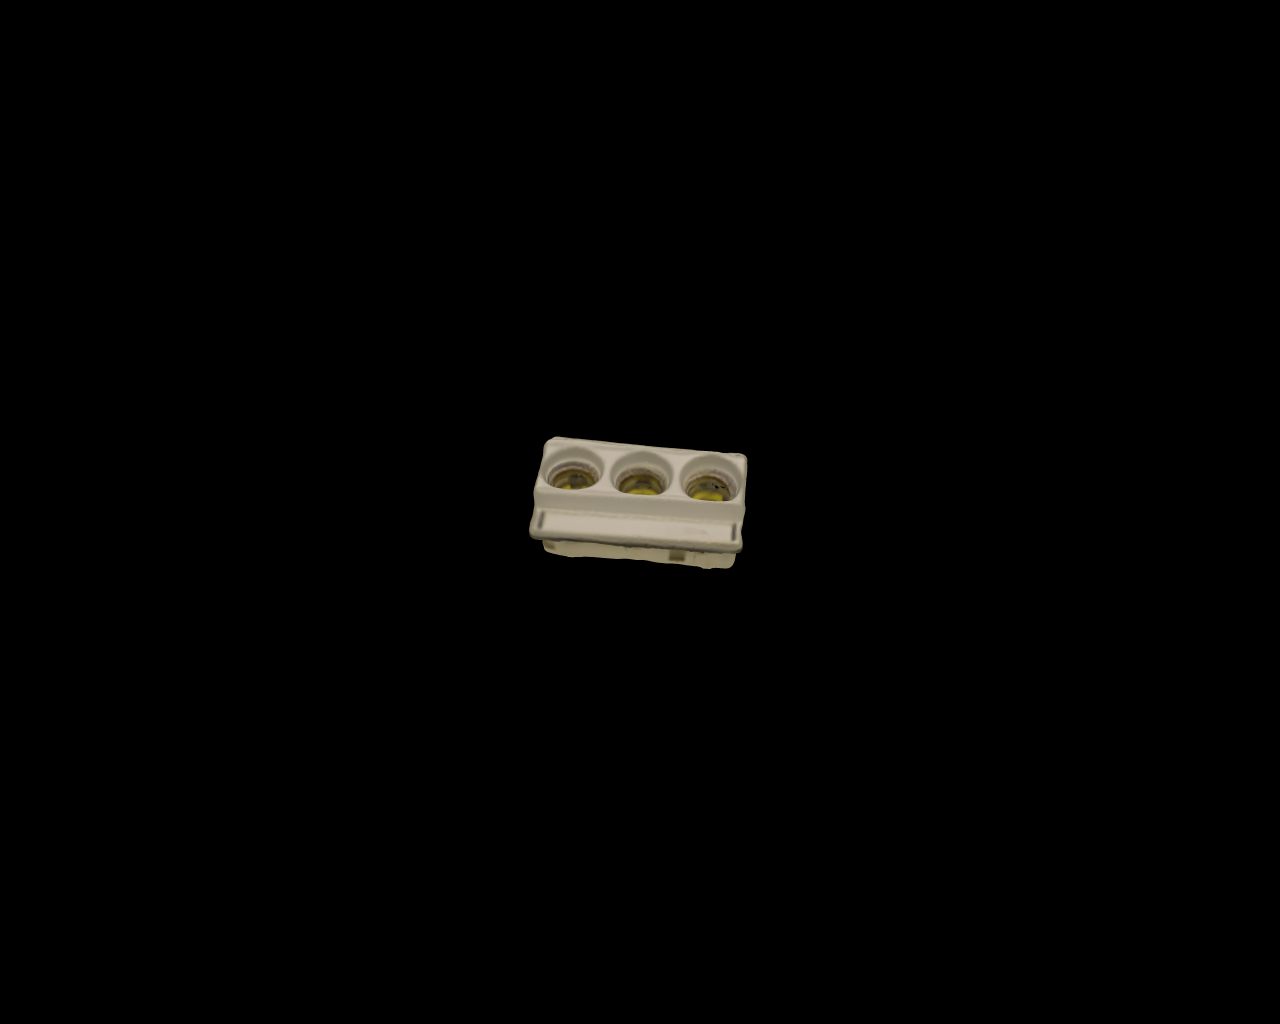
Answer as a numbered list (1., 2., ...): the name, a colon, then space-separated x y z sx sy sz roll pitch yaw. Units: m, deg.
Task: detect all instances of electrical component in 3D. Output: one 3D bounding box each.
1. electrical component: 0.001 -0.003 0.650 0.121 0.079 0.063 4 -43 4
